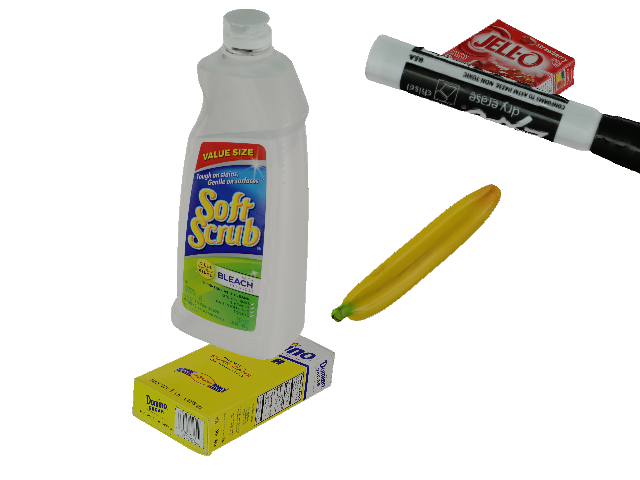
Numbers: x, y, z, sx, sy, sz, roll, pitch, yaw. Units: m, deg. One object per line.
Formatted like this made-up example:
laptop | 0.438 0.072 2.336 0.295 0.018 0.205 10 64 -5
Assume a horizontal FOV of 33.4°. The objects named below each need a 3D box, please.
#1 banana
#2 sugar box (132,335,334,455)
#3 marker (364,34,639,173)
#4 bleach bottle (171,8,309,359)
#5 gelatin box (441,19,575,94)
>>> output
banana | 0.092 0.019 1.014 0.197 0.037 0.069 -40 2 -5
sugar box | -0.076 0.129 0.979 0.093 0.048 0.175 22 30 32
marker | 0.076 -0.053 0.415 0.121 0.020 0.020 21 5 13
bleach bottle | -0.057 -0.039 0.741 0.103 0.251 0.068 19 38 23
gelatin box | 0.150 -0.139 0.870 0.073 0.030 0.089 -33 49 -19
